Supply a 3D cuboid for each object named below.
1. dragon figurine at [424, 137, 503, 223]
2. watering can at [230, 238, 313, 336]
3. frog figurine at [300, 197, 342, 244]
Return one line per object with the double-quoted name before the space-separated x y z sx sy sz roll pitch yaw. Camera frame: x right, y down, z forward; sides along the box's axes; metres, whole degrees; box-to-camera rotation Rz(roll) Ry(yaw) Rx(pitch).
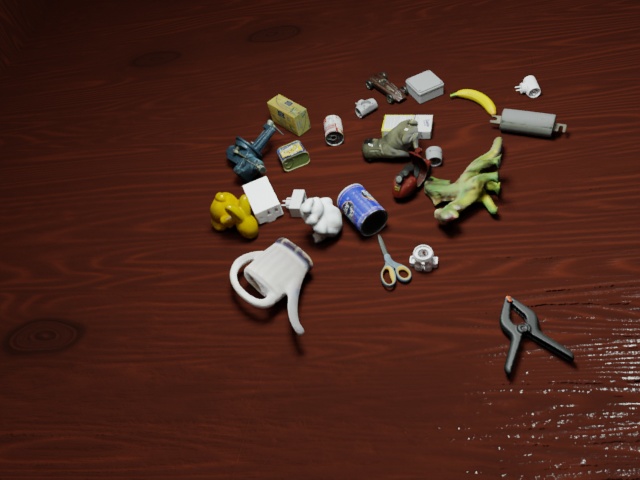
"dragon figurine" 0.447 -0.190 1.623 0.242 0.119 0.420 -1 42 23
"watering can" -0.107 0.119 1.480 0.351 0.101 0.227 32 63 35
"frog figurine" 0.005 -0.080 1.586 0.123 0.156 0.140 7 52 17
